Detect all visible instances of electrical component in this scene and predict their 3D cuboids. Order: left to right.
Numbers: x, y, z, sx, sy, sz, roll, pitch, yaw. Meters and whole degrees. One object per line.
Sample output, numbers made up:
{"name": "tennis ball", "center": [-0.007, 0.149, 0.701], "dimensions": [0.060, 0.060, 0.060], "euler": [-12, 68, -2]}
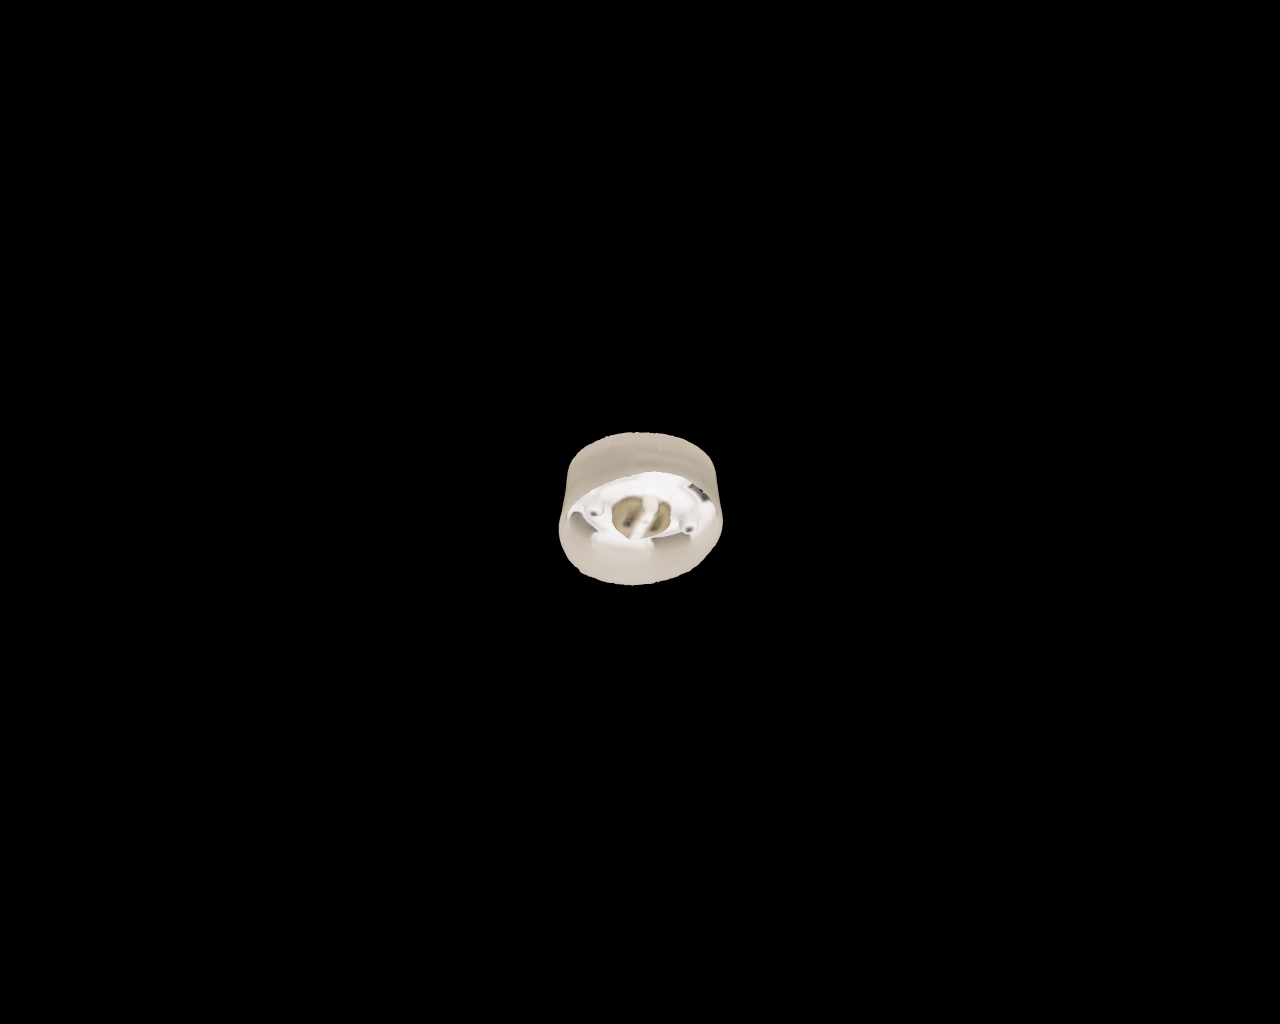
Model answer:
{"name": "electrical component", "center": [0.001, -0.003, 0.650], "dimensions": [0.099, 0.064, 0.099], "euler": [0, -31, 0]}
